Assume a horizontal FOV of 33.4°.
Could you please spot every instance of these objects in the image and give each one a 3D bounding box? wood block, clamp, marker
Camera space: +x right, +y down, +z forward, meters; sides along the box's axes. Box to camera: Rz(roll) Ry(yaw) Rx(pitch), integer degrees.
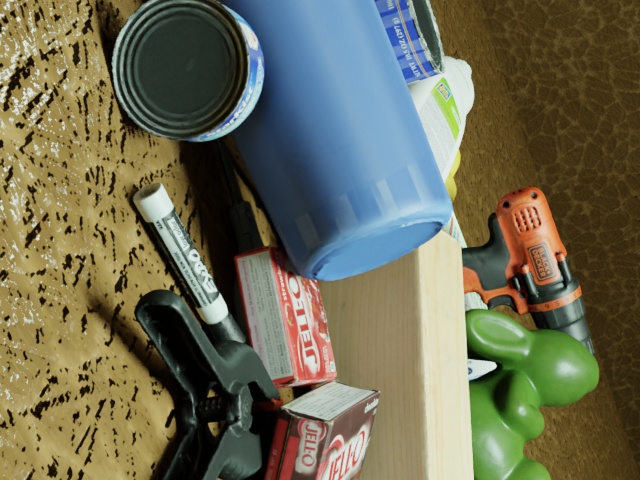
[{"bbox_3d":[0.052,0.098,0.771,0.090,0.091,0.206,28,57,-58],"label":"wood block"},{"bbox_3d":[-0.059,0.083,0.582,0.171,0.039,0.120,-4,94,-77],"label":"clamp"},{"bbox_3d":[-0.075,0.021,0.633,0.020,0.020,0.121,-78,147,-57],"label":"marker"}]

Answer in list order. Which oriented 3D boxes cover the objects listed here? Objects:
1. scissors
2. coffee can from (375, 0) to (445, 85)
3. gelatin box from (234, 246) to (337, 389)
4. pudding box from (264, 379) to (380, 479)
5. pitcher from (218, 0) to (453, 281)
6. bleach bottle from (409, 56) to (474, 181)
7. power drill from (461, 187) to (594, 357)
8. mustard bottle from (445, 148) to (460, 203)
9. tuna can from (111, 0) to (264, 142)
[{"bbox_3d":[-0.055,-0.003,0.721,0.096,0.016,0.202,-60,131,-67],"label":"scissors"},{"bbox_3d":[0.024,-0.168,0.907,0.102,0.140,0.103,-16,90,-73],"label":"coffee can"},{"bbox_3d":[-0.021,0.052,0.697,0.073,0.030,0.089,15,61,-68],"label":"gelatin box"},{"bbox_3d":[-0.001,0.140,0.658,0.113,0.039,0.090,-9,113,-74],"label":"pudding box"},{"bbox_3d":[-0.004,-0.100,0.709,0.149,0.145,0.243,-14,74,-31],"label":"pitcher"},{"bbox_3d":[0.097,-0.099,1.010,0.250,0.068,0.102,-53,125,-48],"label":"bleach bottle"},{"bbox_3d":[0.149,0.061,1.000,0.057,0.188,0.184,-59,130,-80],"label":"power drill"},{"bbox_3d":[0.090,-0.050,1.080,0.191,0.096,0.058,-72,143,-61],"label":"mustard bottle"},{"bbox_3d":[-0.077,-0.101,0.628,0.033,0.086,0.086,-7,81,-74],"label":"tuna can"}]
